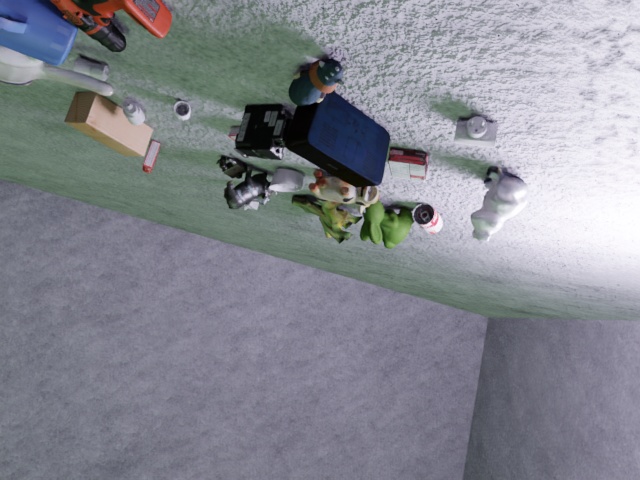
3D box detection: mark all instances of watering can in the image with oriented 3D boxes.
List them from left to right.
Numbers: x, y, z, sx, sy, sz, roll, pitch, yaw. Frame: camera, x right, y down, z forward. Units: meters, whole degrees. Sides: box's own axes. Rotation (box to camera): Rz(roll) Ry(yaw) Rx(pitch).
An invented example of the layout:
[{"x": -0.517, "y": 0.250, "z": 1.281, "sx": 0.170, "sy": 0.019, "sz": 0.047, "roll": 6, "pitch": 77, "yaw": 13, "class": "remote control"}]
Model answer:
[{"x": -0.618, "y": -0.378, "z": 1.072, "sx": 0.344, "sy": 0.105, "sz": 0.223, "roll": 31, "pitch": 162, "yaw": -30, "class": "watering can"}]

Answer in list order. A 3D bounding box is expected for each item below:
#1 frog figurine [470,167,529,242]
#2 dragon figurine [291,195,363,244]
[{"x": 0.417, "y": -0.071, "z": 1.196, "sx": 0.122, "sy": 0.161, "sz": 0.136, "roll": 14, "pitch": 167, "yaw": -5, "class": "frog figurine"}, {"x": 0.006, "y": -0.092, "z": 1.837, "sx": 0.241, "sy": 0.124, "sz": 0.407, "roll": 35, "pitch": 162, "yaw": -11, "class": "dragon figurine"}]
